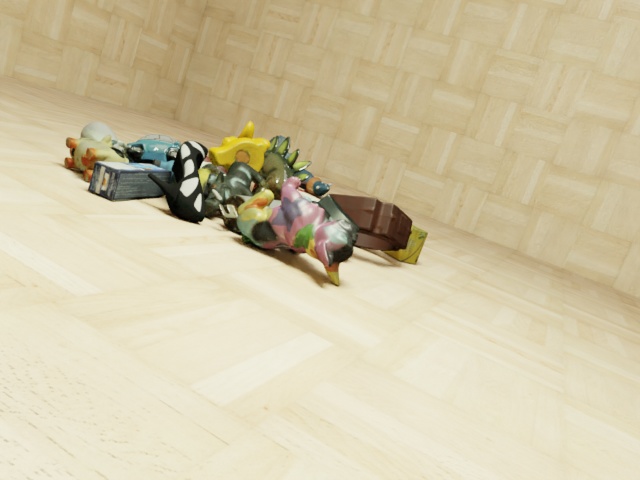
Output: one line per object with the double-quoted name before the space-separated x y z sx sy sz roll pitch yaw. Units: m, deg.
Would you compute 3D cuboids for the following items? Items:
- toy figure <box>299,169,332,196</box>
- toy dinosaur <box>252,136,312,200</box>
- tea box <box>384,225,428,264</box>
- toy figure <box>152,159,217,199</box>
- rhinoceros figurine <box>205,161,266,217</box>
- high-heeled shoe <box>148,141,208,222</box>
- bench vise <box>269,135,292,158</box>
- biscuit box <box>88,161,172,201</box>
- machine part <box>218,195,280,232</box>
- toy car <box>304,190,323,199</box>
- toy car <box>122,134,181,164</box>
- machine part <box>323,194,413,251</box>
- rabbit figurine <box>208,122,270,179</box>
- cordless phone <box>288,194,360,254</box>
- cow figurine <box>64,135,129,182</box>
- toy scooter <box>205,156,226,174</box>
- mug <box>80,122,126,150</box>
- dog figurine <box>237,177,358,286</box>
"toy figure" -0.025 -0.168 1.596 0.155 0.064 0.057 37 -24 41
"toy dinosaur" -0.137 -0.181 1.422 0.472 0.198 0.104 41 -11 47
"tea box" 0.205 -0.010 1.473 0.068 0.098 0.170 12 11 -36
"toy figure" -0.302 -0.131 1.237 0.180 0.082 0.089 19 17 -26
"rhinoceros figurine" -0.197 -0.110 1.190 0.112 0.073 0.190 52 38 -21
"high-heeled shoe" -0.254 -0.126 1.131 0.145 0.086 0.249 36 33 -1
"bench vise" -0.152 -0.207 1.730 0.240 0.223 0.129 49 -19 -23
"biscuit box" -0.378 -0.120 1.088 0.059 0.062 0.202 20 10 10
"machine part" -0.126 -0.051 1.149 0.079 0.079 0.243 25 12 29
"toy car" 0.005 -0.094 1.602 0.056 0.073 0.202 9 15 -47
"toy car" -0.391 -0.202 1.295 0.162 0.109 0.103 9 52 -17
"machine part" 0.108 -0.038 1.311 0.202 0.087 0.200 10 -10 31
"rabbit figurine" -0.210 -0.220 1.344 0.121 0.162 0.173 46 -11 -25
"cordless phone" -0.002 -0.003 1.146 0.146 0.089 0.184 48 34 -8
"cow figurine" -0.479 -0.180 1.161 0.127 0.085 0.195 -1 19 -46
"toy scooter" -0.311 -0.198 1.583 0.183 0.075 0.135 16 10 -41
"mug" -0.549 -0.241 1.382 0.109 0.080 0.107 16 22 -44
"dog figurine" -0.039 -0.003 0.988 0.219 0.191 0.108 60 -4 37
